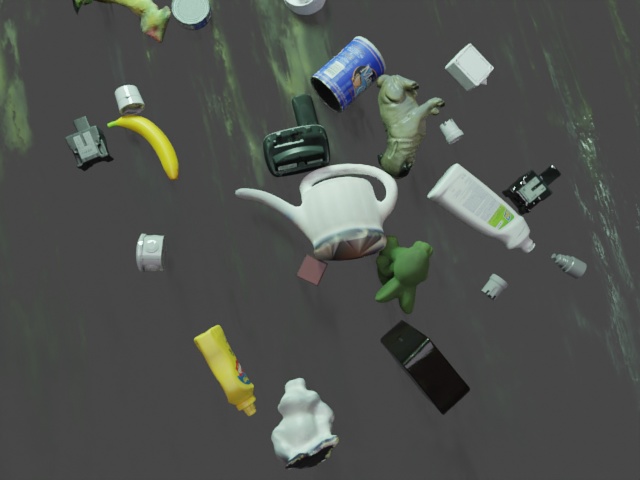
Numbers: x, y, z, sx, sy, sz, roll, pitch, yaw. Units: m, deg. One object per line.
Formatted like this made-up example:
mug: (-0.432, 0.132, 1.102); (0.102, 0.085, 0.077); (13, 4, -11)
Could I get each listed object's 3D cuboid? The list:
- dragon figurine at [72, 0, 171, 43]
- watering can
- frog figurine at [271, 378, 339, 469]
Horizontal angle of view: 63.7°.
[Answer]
dragon figurine: (-0.469, -0.635, 1.179); (0.245, 0.121, 0.411); (-23, 86, -23)
watering can: (0.003, -0.055, 1.094); (0.348, 0.102, 0.229); (-11, 61, -4)
frog figurine: (-0.040, 0.376, 1.059); (0.137, 0.120, 0.163); (-33, 50, 2)
